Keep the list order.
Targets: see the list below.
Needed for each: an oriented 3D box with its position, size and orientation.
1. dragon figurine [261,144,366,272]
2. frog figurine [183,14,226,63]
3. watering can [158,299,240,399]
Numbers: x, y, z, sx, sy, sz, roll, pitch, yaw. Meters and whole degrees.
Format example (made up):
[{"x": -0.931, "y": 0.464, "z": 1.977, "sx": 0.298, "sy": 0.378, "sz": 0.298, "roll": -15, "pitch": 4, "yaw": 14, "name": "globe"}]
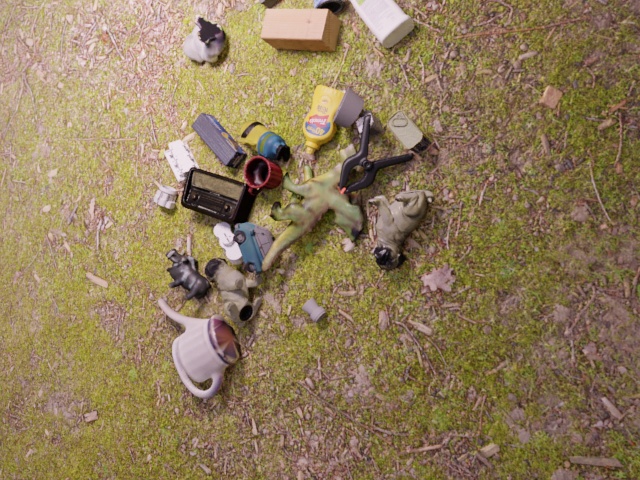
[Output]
[{"x": 0.004, "y": -0.071, "z": 1.404, "sx": 0.244, "sy": 0.122, "sz": 0.409, "roll": 20, "pitch": 95, "yaw": 18, "name": "dragon figurine"}, {"x": -0.373, "y": -0.627, "z": 1.660, "sx": 0.138, "sy": 0.124, "sz": 0.157, "roll": 60, "pitch": 148, "yaw": 9, "name": "frog figurine"}, {"x": -0.368, "y": 0.296, "z": 1.551, "sx": 0.222, "sy": 0.104, "sz": 0.352, "roll": -33, "pitch": 73, "yaw": 20, "name": "watering can"}]
